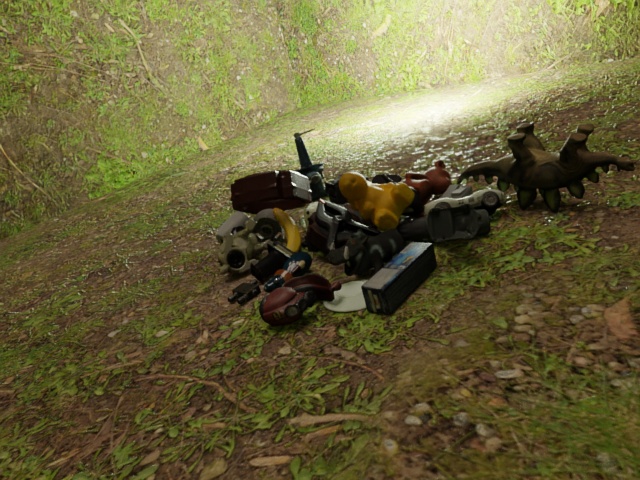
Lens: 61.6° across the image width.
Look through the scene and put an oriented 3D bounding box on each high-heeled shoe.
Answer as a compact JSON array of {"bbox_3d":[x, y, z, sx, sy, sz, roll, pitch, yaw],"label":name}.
[{"bbox_3d":[0.179,-0.077,1.441,0.086,0.145,0.248,-38,-10,-31],"label":"high-heeled shoe"}]

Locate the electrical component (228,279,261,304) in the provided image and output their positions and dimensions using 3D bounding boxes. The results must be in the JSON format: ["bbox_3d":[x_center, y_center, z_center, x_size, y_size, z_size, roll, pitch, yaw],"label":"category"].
[{"bbox_3d":[-0.175,0.123,1.291,0.063,0.021,0.094,4,28,41],"label":"electrical component"}]

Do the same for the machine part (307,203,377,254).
[{"bbox_3d":[0.056,-0.028,1.367,0.179,0.056,0.179,2,39,-2],"label":"machine part"}]

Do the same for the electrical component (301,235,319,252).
[{"bbox_3d":[-0.003,-0.004,1.446,0.075,0.047,0.119,-31,28,-35],"label":"electrical component"}]

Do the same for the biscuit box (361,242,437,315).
[{"bbox_3d":[0.168,0.074,1.109,0.059,0.062,0.203,4,29,42],"label":"biscuit box"}]

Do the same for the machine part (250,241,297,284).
[{"bbox_3d":[-0.123,0.054,1.366,0.084,0.039,0.139,34,44,14],"label":"machine part"}]

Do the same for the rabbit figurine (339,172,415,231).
[{"bbox_3d":[0.120,-0.112,1.304,0.122,0.173,0.162,-60,15,5],"label":"rabbit figurine"}]

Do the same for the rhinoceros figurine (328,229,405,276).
[{"bbox_3d":[0.108,0.028,1.196,0.190,0.112,0.073,-16,19,-26],"label":"rhinoceros figurine"}]

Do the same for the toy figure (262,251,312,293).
[{"bbox_3d":[-0.075,0.083,1.270,0.058,0.064,0.154,33,46,13],"label":"toy figure"}]

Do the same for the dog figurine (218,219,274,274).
[{"bbox_3d":[-0.235,0.034,1.484,0.172,0.121,0.191,-34,8,-27],"label":"dog figurine"}]

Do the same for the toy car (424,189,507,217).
[{"bbox_3d":[0.357,-0.083,1.324,0.202,0.056,0.073,-13,-18,10],"label":"toy car"}]

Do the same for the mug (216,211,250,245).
[{"bbox_3d":[-0.276,-0.030,1.660,0.110,0.080,0.107,11,43,41],"label":"mug"}]

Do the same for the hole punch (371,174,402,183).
[{"bbox_3d":[0.195,-0.119,1.555,0.142,0.092,0.116,13,67,47],"label":"hole punch"}]

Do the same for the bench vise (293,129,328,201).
[{"bbox_3d":[-0.045,-0.257,1.858,0.129,0.240,0.223,-17,5,8],"label":"bench vise"}]

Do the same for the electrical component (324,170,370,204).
[{"bbox_3d":[0.090,-0.145,1.629,0.134,0.114,0.058,-26,25,-19],"label":"electrical component"}]

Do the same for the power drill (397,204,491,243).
[{"bbox_3d":[0.272,-0.027,1.207,0.232,0.086,0.207,-7,-8,7],"label":"power drill"}]

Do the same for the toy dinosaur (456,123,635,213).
[{"bbox_3d":[0.504,-0.170,1.277,0.105,0.198,0.472,-29,25,-28],"label":"toy dinosaur"}]

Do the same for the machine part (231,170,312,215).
[{"bbox_3d":[-0.141,-0.137,1.553,0.202,0.087,0.201,-9,-7,22],"label":"machine part"}]

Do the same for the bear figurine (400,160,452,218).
[{"bbox_3d":[0.304,-0.139,1.467,0.196,0.120,0.132,-22,25,-27],"label":"bear figurine"}]

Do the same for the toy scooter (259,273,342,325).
[{"bbox_3d":[-0.032,0.118,1.122,0.135,0.075,0.184,-7,19,45],"label":"toy scooter"}]
